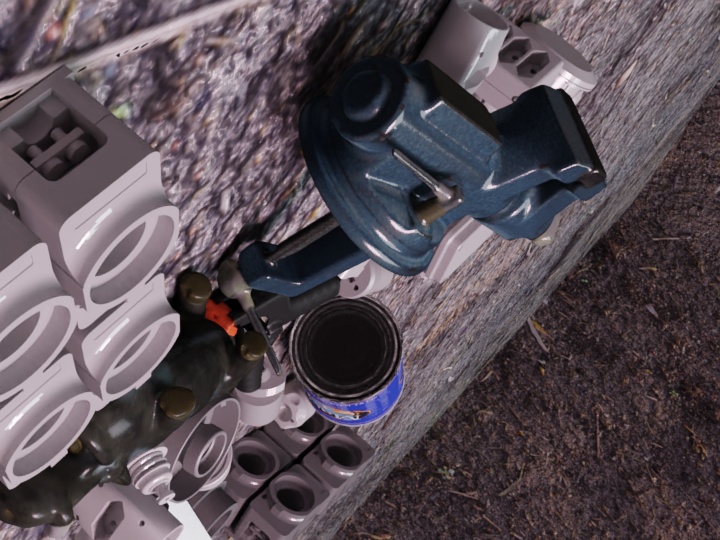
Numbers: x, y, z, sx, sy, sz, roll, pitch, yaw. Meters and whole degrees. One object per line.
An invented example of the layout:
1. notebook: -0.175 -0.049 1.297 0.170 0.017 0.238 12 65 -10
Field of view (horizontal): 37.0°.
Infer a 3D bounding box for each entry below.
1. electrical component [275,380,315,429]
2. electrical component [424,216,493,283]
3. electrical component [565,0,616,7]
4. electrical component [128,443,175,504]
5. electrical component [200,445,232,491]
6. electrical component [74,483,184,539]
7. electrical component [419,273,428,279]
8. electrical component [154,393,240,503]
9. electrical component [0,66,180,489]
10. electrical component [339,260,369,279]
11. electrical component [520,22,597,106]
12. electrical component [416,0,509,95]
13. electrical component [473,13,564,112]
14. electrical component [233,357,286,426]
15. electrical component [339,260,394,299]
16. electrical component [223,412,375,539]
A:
1. electrical component: -0.063 0.132 1.095 0.062 0.043 0.043 -34 159 -57
2. electrical component: 0.099 -0.050 1.098 0.113 0.057 0.078 -42 165 -33
3. electrical component: 0.147 -0.210 0.753 0.047 0.076 0.083 -57 166 28
4. electrical component: -0.145 0.116 0.695 0.040 0.078 0.040 -32 159 -14
5. electrical component: -0.133 0.156 0.895 0.055 0.055 0.047 -46 171 -17
6. electrical component: -0.178 0.186 0.769 0.079 0.077 0.043 -54 168 16
7. electrical component: 0.082 -0.012 1.204 0.035 0.035 0.061 -56 169 23
8. electrical component: -0.139 0.127 0.821 0.099 0.064 0.099 -52 159 -30
9. electrical component: -0.136 0.017 0.460 0.105 0.060 0.186 -44 166 -26
10. electrical component: -0.004 -0.028 0.840 0.063 0.042 0.081 -50 168 15
11. electrical component: 0.155 -0.166 0.904 0.051 0.080 0.080 -51 169 27
12. electrical component: 0.071 -0.147 0.746 0.079 0.043 0.077 -30 156 -57
13. electrical component: 0.107 -0.144 0.831 0.047 0.066 0.076 -42 166 -31
14. electrical component: -0.086 0.099 0.915 0.043 0.043 0.081 -44 166 -25
15. electrical component: 0.000 0.000 0.925 0.045 0.045 0.055 -54 167 17
16. electrical component: -0.075 0.214 1.146 0.186 0.105 0.060 -33 158 -54
